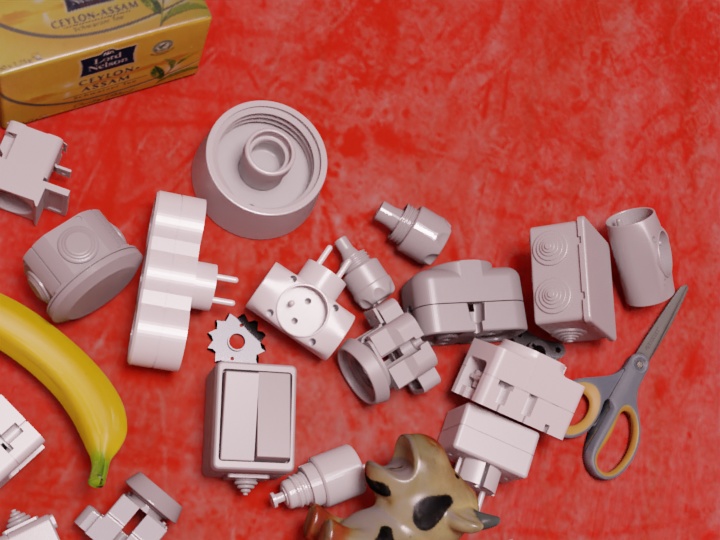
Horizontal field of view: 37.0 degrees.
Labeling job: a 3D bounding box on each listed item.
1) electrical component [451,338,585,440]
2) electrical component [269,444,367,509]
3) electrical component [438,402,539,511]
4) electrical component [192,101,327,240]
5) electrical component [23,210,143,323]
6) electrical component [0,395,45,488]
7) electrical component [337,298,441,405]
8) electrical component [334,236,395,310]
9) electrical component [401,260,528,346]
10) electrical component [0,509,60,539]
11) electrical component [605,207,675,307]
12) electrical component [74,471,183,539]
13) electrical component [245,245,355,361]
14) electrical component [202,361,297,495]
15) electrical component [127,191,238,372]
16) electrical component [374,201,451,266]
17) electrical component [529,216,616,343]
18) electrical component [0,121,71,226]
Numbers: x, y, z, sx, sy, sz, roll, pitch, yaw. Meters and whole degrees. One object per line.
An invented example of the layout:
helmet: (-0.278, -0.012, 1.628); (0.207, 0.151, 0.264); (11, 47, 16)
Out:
electrical component: (0.129, 0.092, 0.868); (0.089, 0.050, 0.055); (26, 86, -23)
electrical component: (-0.031, 0.162, 0.821); (0.078, 0.040, 0.040); (-18, 80, -21)
electrical component: (0.095, 0.156, 0.857); (0.066, 0.047, 0.076); (25, 68, -8)
electrical component: (-0.078, -0.085, 0.870); (0.108, 0.060, 0.108); (5, 73, -16)
electrical component: (-0.206, -0.002, 0.797); (0.080, 0.080, 0.051); (-37, 82, -23)
electrical component: (-0.275, 0.110, 0.757); (0.089, 0.050, 0.056); (46, 67, 0)
electrical component: (0.020, 0.070, 0.854); (0.057, 0.058, 0.078); (-30, 92, -23)
electrical component: (0.000, 0.000, 0.883); (0.035, 0.035, 0.061); (-30, 81, -22)
electrical component: (0.085, 0.027, 0.889); (0.095, 0.054, 0.059); (-2, 75, -17)
electrical component: (-0.227, 0.212, 0.735); (0.061, 0.062, 0.096); (-24, 82, -22)
electrical component: (0.253, -0.019, 0.954); (0.079, 0.044, 0.077); (-45, 121, -55)
electrical component: (-0.161, 0.180, 0.774); (0.066, 0.048, 0.055); (40, 74, -1)
electrical component: (-0.037, 0.018, 0.855); (0.077, 0.044, 0.079); (35, 81, -4)
electrical component: (-0.083, 0.119, 0.807); (0.062, 0.061, 0.096); (5, 73, -15)
electrical component: (-0.131, 0.011, 0.830); (0.074, 0.052, 0.138); (11, 71, -14)
electrical component: (0.042, -0.035, 0.901); (0.062, 0.043, 0.043); (30, 68, -5)
electrical component: (0.178, 0.011, 0.902); (0.048, 0.100, 0.099); (-8, 72, 25)
electrical component: (-0.259, -0.076, 0.824); (0.081, 0.042, 0.063); (20, 66, -11)
